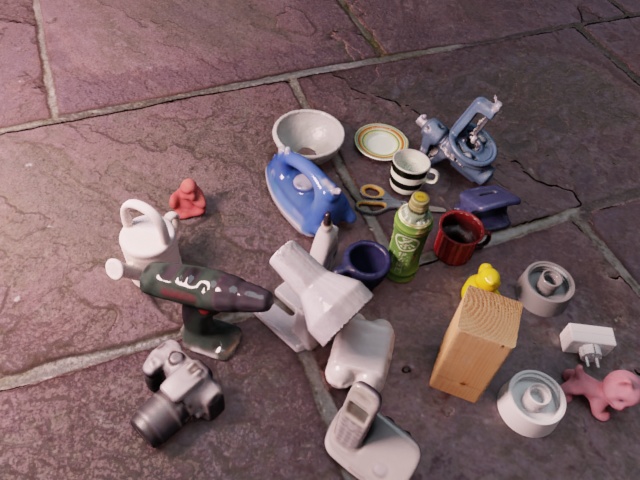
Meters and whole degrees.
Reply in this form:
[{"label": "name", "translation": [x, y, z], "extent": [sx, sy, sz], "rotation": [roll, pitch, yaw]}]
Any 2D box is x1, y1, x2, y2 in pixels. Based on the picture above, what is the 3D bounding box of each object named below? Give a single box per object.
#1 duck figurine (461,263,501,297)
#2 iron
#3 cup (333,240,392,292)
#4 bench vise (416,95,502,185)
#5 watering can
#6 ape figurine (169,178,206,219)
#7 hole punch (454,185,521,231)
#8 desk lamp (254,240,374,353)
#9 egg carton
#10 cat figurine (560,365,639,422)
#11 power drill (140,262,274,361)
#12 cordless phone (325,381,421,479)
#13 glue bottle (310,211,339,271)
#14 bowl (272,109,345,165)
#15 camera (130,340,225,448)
[{"label": "duck figurine", "translation": [0.320, 0.094, 1.107], "extent": [0.077, 0.086, 0.104], "rotation": [7, 51, 1]}, {"label": "iron", "translation": [-0.037, -0.124, 1.210], "extent": [0.119, 0.141, 0.257], "rotation": [-32, 61, -26]}, {"label": "cup", "translation": [0.075, 0.066, 1.100], "extent": [0.118, 0.095, 0.091], "rotation": [-20, 56, -20]}, {"label": "bench vise", "translation": [0.312, -0.238, 1.284], "extent": [0.207, 0.220, 0.121], "rotation": [17, 52, 8]}, {"label": "watering can", "translation": [-0.315, 0.007, 1.047], "extent": [0.101, 0.194, 0.173], "rotation": [7, 51, 1]}, {"label": "ape figurine", "translation": [-0.273, -0.091, 1.194], "extent": [0.077, 0.092, 0.076], "rotation": [24, 54, 14]}, {"label": "hole punch", "translation": [0.363, -0.081, 1.247], "extent": [0.109, 0.091, 0.101], "rotation": [-13, 54, -15]}, {"label": "desk lamp", "translation": [-0.019, 0.107, 0.984], "extent": [0.202, 0.213, 0.118], "rotation": [36, 57, 22]}, {"label": "egg carton", "translation": [0.073, 0.201, 1.010], "extent": [0.107, 0.069, 0.150], "rotation": [14, 52, 6]}, {"label": "cat figurine", "translation": [0.490, 0.251, 0.979], "extent": [0.127, 0.118, 0.067], "rotation": [24, 54, 14]}, {"label": "power drill", "translation": [-0.184, 0.117, 0.963], "extent": [0.229, 0.208, 0.076], "rotation": [16, 52, 8]}, {"label": "cordless phone", "translation": [0.086, 0.294, 0.863], "extent": [0.147, 0.185, 0.094], "rotation": [30, 55, 18]}, {"label": "glue bottle", "translation": [0.010, 0.004, 1.094], "extent": [0.037, 0.173, 0.078], "rotation": [26, 54, 15]}, {"label": "bowl", "translation": [-0.027, -0.226, 1.335], "extent": [0.167, 0.075, 0.167], "rotation": [3, 52, -3]}, {"label": "camera", "translation": [-0.245, 0.250, 0.921], "extent": [0.143, 0.101, 0.137], "rotation": [36, 57, 21]}]
